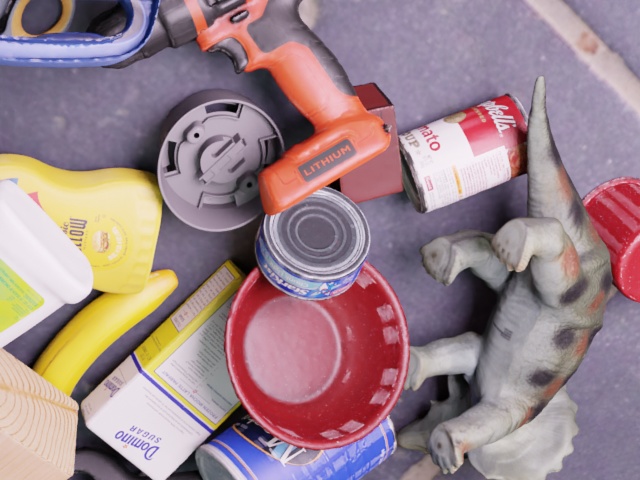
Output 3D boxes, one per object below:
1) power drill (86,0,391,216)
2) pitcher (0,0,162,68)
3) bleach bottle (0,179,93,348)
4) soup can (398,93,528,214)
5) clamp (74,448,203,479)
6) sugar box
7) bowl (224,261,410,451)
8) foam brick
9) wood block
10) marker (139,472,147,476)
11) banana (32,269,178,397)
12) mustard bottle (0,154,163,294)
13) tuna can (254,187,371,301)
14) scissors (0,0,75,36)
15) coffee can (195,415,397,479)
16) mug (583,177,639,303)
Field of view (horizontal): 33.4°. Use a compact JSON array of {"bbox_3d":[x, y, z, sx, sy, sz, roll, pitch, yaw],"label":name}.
[{"bbox_3d":[-0.050,-0.115,0.756,0.184,0.057,0.187,-30,95,-7],"label":"power drill"},{"bbox_3d":[-0.211,-0.196,0.640,0.242,0.149,0.145,-7,137,-23],"label":"pitcher"},{"bbox_3d":[-0.289,0.069,0.755,0.251,0.068,0.102,-37,112,6],"label":"bleach bottle"},{"bbox_3d":[0.117,-0.069,0.861,0.102,0.068,0.068,-21,120,-3],"label":"soup can"},{"bbox_3d":[-0.172,0.224,0.927,0.171,0.039,0.120,32,65,2],"label":"clamp"},{"bbox_3d":[-0.106,0.111,0.894,0.176,0.048,0.093,-42,119,0],"label":"sugar box"},{"bbox_3d":[-0.010,0.085,0.851,0.161,0.055,0.162,5,79,-26],"label":"bowl"},{"bbox_3d":[0.031,-0.076,0.844,0.053,0.051,0.078,-13,120,-9],"label":"foam brick"},{"bbox_3d":[-0.297,0.191,0.839,0.206,0.090,0.090,-39,119,14],"label":"wood block"},{"bbox_3d":[-0.122,0.178,0.954,0.020,0.020,0.121,34,104,-27],"label":"marker"},{"bbox_3d":[-0.195,0.095,0.884,0.069,0.037,0.198,13,119,-52],"label":"banana"},{"bbox_3d":[-0.220,-0.015,0.804,0.191,0.058,0.096,7,113,-18],"label":"mustard bottle"},{"bbox_3d":[-0.005,0.001,0.812,0.086,0.086,0.034,-1,151,-15],"label":"tuna can"},{"bbox_3d":[-0.234,-0.114,0.756,0.096,0.016,0.202,6,112,-35],"label":"scissors"},{"bbox_3d":[-0.020,0.180,0.907,0.140,0.103,0.103,-33,124,-25],"label":"coffee can"},{"bbox_3d":[0.288,0.008,0.940,0.117,0.081,0.093,32,105,-27],"label":"mug"}]
